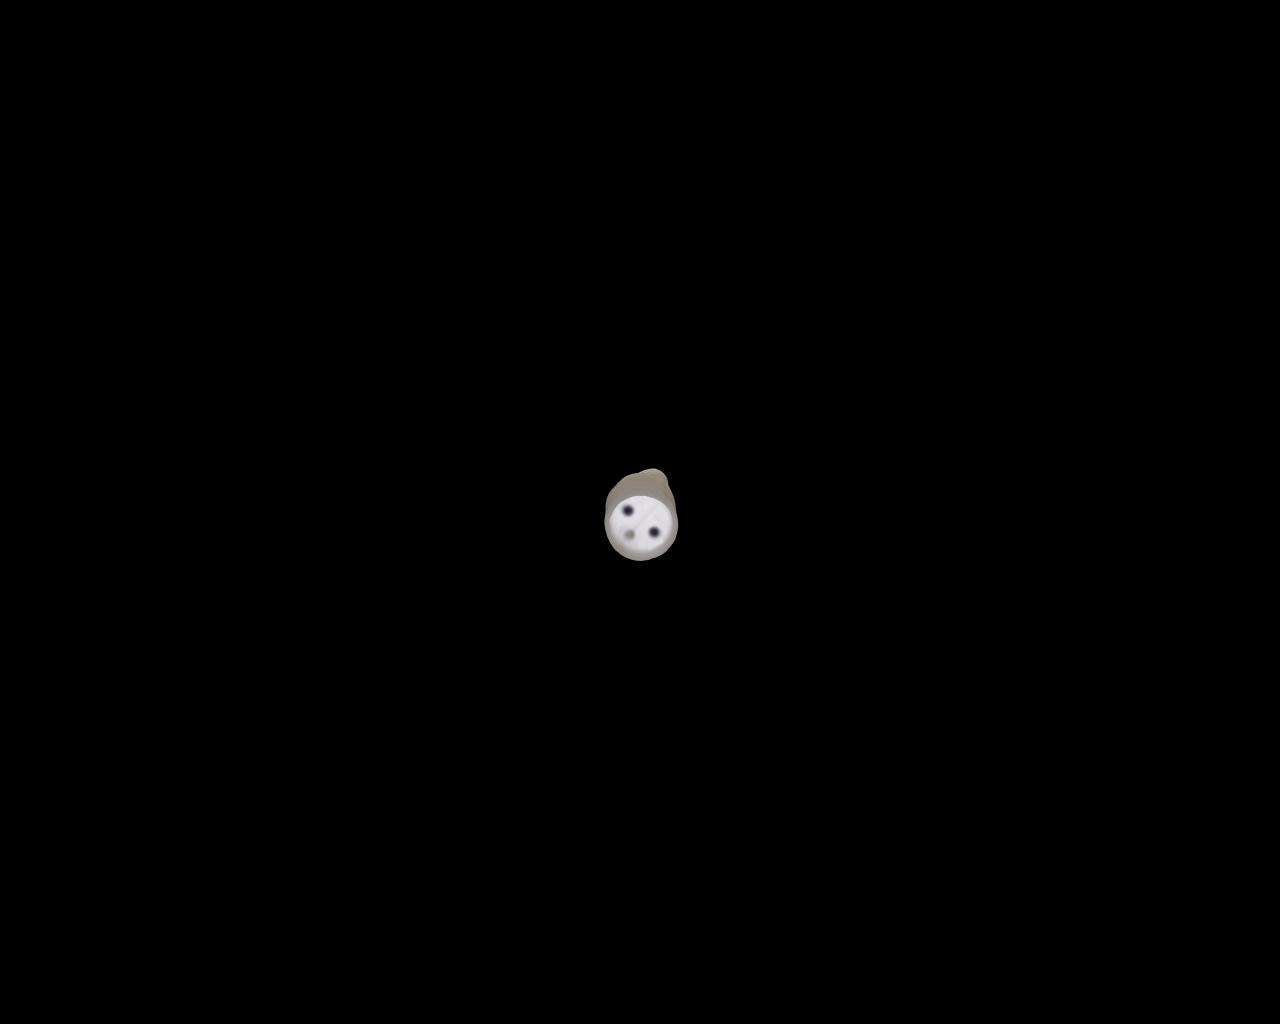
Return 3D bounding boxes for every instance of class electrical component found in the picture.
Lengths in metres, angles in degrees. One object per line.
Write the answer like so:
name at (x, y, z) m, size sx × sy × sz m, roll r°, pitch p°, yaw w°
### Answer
electrical component at (0.001, -0.003, 0.650) m, size 0.043 × 0.043 × 0.081 m, roll 0°, pitch 16°, yaw 0°
